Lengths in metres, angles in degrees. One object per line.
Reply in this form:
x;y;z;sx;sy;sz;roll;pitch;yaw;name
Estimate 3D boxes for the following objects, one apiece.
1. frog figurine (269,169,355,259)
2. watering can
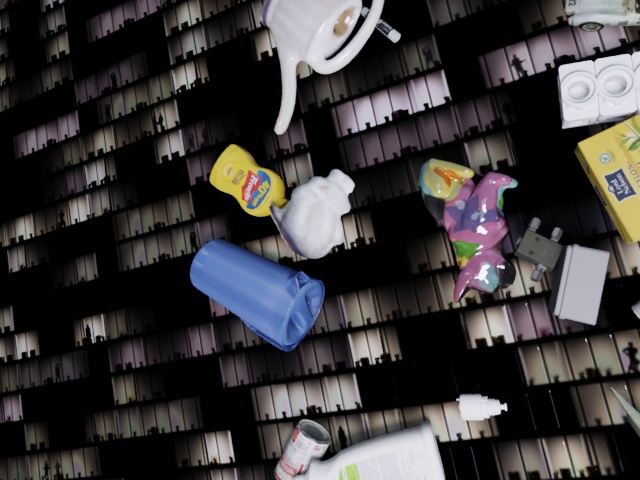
0.003;-0.047;0.938;0.159;0.124;0.136;-33;108;8;frog figurine
-0.032;-0.391;0.987;0.227;0.104;0.345;46;103;20;watering can
